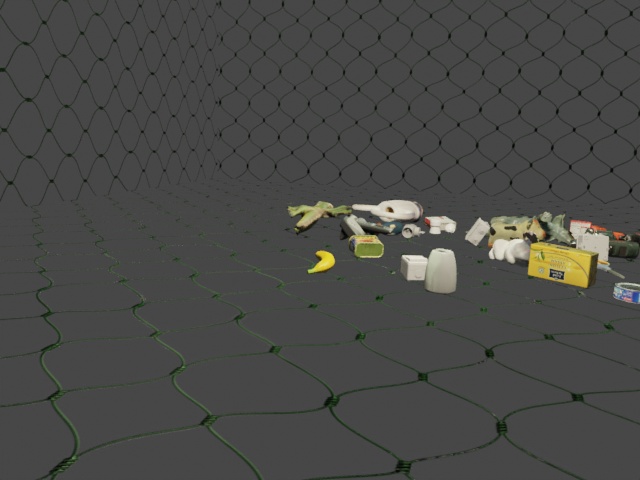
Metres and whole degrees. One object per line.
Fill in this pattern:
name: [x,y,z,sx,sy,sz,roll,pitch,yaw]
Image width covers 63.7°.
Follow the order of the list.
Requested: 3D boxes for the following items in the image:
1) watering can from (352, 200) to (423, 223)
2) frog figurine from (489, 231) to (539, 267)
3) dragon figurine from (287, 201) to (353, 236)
watering can: [0.320,-0.135,2.364,0.225,0.103,0.350,-3,13,-31]
frog figurine: [0.619,0.043,1.647,0.157,0.123,0.139,-34,-4,35]
dragon figurine: [0.006,-0.098,1.938,0.243,0.121,0.413,-16,13,-5]
